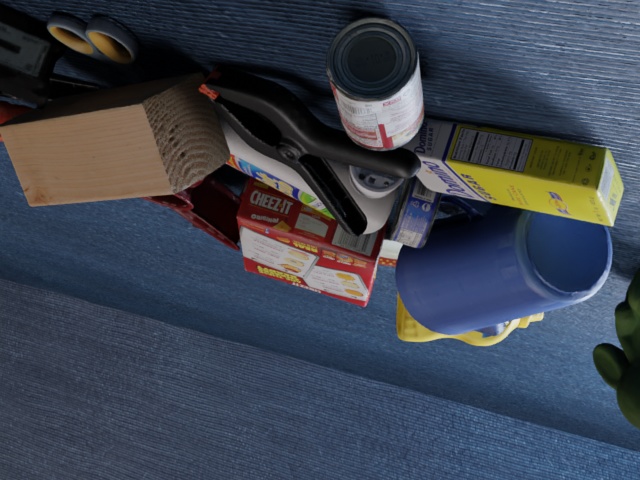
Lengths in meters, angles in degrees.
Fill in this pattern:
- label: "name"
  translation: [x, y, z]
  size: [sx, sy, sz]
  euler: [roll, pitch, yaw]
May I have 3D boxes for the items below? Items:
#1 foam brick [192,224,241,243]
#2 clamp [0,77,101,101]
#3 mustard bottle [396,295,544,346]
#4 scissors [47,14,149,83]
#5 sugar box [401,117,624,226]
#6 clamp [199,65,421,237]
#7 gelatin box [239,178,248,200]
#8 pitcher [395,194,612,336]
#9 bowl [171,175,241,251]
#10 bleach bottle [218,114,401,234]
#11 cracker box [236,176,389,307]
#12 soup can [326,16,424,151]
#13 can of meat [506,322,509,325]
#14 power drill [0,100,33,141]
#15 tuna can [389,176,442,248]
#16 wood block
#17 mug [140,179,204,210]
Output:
- label: "foam brick"
  translation: [-0.129, -0.033, 1.457]
  size: [0.078, 0.051, 0.053]
  euler: [19, 168, -6]
- label: "clamp"
  translation: [-0.330, -0.173, 1.148]
  size: [0.172, 0.039, 0.120]
  euler: [7, 168, 34]
- label: "mustard bottle"
  translation: [0.200, 0.091, 1.409]
  size: [0.191, 0.096, 0.058]
  euler: [4, 169, -5]
- label: "scissors"
  translation: [-0.200, -0.171, 1.035]
  size: [0.096, 0.016, 0.202]
  euler: [18, 168, 7]
- label: "sugar box"
  translation: [0.167, -0.060, 0.929]
  size: [0.176, 0.048, 0.093]
  euler: [10, 166, 27]
- label: "clamp"
  translation: [-0.017, -0.084, 0.978]
  size: [0.210, 0.036, 0.165]
  euler: [32, 154, 4]
- label: "gelatin box"
  translation: [-0.050, -0.045, 1.343]
  size: [0.073, 0.030, 0.089]
  euler: [11, 165, 23]
- label: "pitcher"
  translation: [0.179, 0.016, 1.093]
  size: [0.149, 0.145, 0.243]
  euler: [9, 168, -20]
- label: "bowl"
  translation: [-0.152, -0.054, 1.332]
  size: [0.162, 0.055, 0.162]
  euler: [35, 174, 4]
- label: "bleach bottle"
  translation: [-0.047, -0.085, 1.091]
  size: [0.250, 0.068, 0.103]
  euler: [24, 173, -11]
- label: "cracker box"
  translation: [-0.008, 0.002, 1.267]
  size: [0.164, 0.072, 0.214]
  euler: [17, 164, 5]
- label: "soup can"
  translation: [0.043, -0.116, 0.805]
  size: [0.068, 0.068, 0.102]
  euler: [15, 167, 12]
- label: "can of meat"
  translation: [0.197, 0.049, 1.271]
  size: [0.058, 0.084, 0.102]
  euler: [10, 167, 42]
- label: "power drill"
  translation: [-0.388, -0.144, 1.301]
  size: [0.188, 0.057, 0.184]
  euler: [13, 178, 24]
- label: "tuna can"
  translation: [0.095, -0.036, 1.043]
  size: [0.034, 0.086, 0.086]
  euler: [17, 168, 0]
- label: "wood block"
  translation: [-0.200, -0.095, 1.032]
  size: [0.207, 0.090, 0.091]
  euler: [-3, 114, 38]
- label: "mug"
  translation: [-0.166, -0.087, 1.198]
  size: [0.117, 0.081, 0.093]
  euler: [6, 163, 45]
